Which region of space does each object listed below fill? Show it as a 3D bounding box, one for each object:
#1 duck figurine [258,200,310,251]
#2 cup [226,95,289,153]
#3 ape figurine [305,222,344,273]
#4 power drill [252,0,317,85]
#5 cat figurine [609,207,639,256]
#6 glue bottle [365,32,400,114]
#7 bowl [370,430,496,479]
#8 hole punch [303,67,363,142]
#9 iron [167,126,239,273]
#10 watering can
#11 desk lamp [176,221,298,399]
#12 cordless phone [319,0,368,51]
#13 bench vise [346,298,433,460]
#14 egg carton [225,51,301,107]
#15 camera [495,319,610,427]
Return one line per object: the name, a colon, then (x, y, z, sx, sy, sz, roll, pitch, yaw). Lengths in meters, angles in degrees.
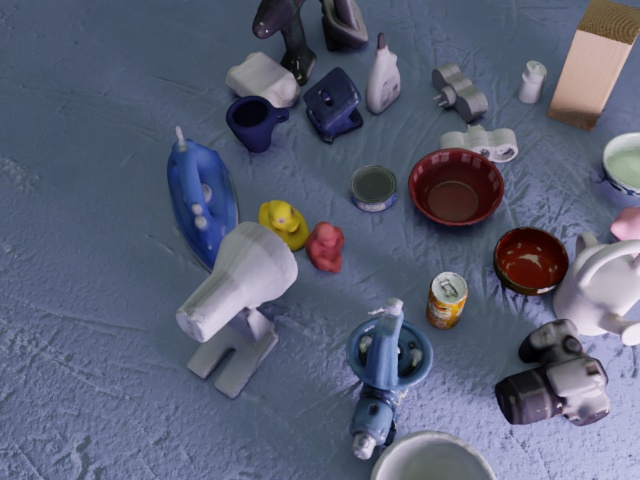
duck figurine: (-0.068, -0.038, 0.991, 0.104, 0.086, 0.077, 39, 71, 24)
cup: (-0.112, -0.215, 1.092, 0.117, 0.095, 0.091, -7, 60, 3)
ape figurine: (0.009, 0.003, 0.955, 0.076, 0.092, 0.078, 37, 70, 24)
power drill: (-0.064, -0.415, 1.136, 0.075, 0.209, 0.230, 11, 62, 13)
cat figurine: (0.511, -0.010, 0.890, 0.127, 0.118, 0.067, 15, 63, 15)
glue bottle: (0.118, -0.321, 1.082, 0.078, 0.173, 0.037, -43, 64, -17)
bowl: (0.148, 0.343, 0.754, 0.167, 0.075, 0.167, -3, 60, 5)
hole punch: (0.023, -0.262, 1.106, 0.101, 0.091, 0.108, -25, 60, -8)
iron: (-0.209, -0.071, 0.994, 0.118, 0.141, 0.258, -18, 60, -4)
watering can: (0.411, 0.063, 0.816, 0.101, 0.194, 0.172, -29, 61, -10)
desk lamp: (-0.122, 0.102, 0.843, 0.117, 0.214, 0.203, 27, 67, 20)
cordless phone: (0.044, -0.504, 1.189, 0.094, 0.185, 0.147, -13, 60, -1)
bench vise: (0.095, 0.181, 0.769, 0.121, 0.220, 0.207, -3, 60, 5)
egg carton: (-0.115, -0.315, 1.165, 0.107, 0.069, 0.150, -42, 64, -17)
camera: (0.316, 0.194, 0.805, 0.137, 0.101, 0.143, -16, 60, -2)
